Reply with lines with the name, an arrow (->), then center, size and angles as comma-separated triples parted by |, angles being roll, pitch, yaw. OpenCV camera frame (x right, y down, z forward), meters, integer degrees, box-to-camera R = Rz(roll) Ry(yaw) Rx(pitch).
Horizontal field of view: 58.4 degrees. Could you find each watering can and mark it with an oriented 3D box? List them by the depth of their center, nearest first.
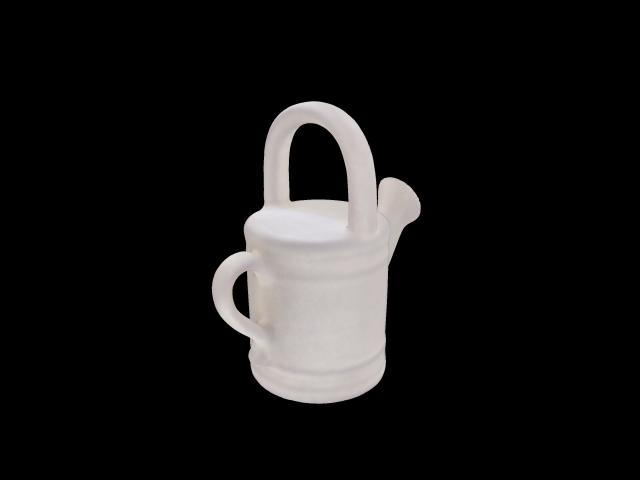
watering can -> 0.002, 0.001, 0.401 | 0.100, 0.194, 0.173 | 9, 22, 23
